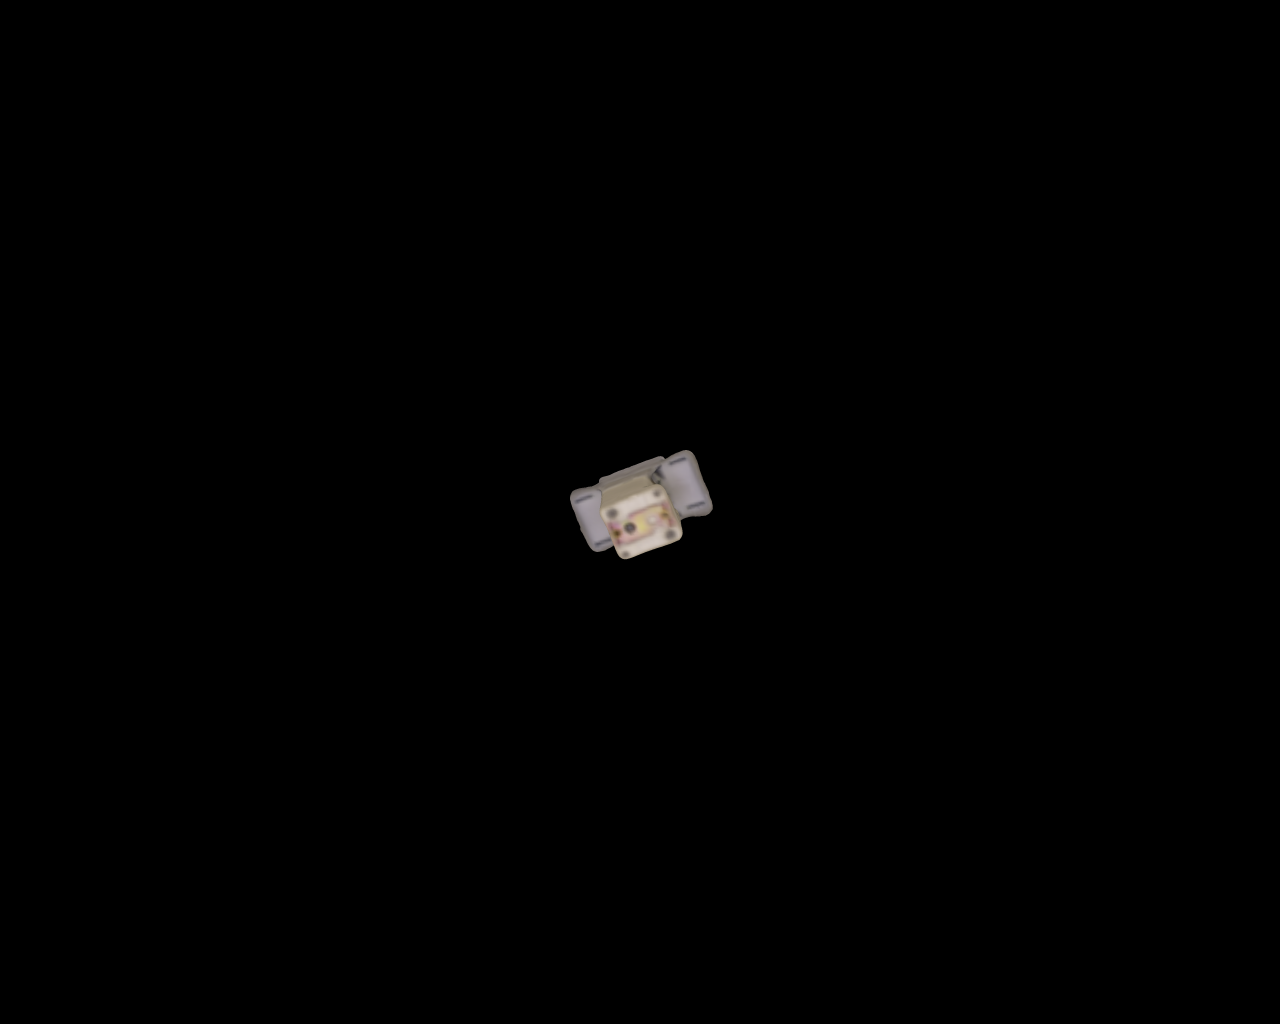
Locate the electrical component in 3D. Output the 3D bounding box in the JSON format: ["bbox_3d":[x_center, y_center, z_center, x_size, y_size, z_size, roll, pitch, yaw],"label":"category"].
[{"bbox_3d":[0.001,-0.003,0.650,0.081,0.042,0.064,-21,18,7],"label":"electrical component"}]
